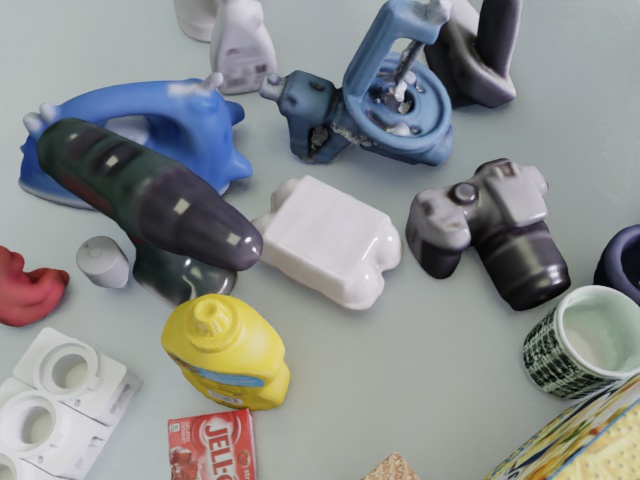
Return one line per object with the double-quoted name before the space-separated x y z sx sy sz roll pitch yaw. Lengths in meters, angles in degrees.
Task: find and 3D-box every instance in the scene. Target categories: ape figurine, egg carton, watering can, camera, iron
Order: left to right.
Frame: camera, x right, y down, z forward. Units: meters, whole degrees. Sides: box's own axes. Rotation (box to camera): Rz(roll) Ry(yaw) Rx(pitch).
"ape figurine" -0.293 0.037 0.543 0.077 0.092 0.076 28 66 13
"iron" -0.205 -0.108 0.589 0.258 0.141 0.118 -9 64 -5
"watering can" -0.133 -0.338 0.677 0.172 0.194 0.101 32 67 15
"egg carton" 0.005 0.002 0.578 0.150 0.069 0.107 27 66 12
"camera" 0.175 -0.001 0.564 0.143 0.101 0.136 -17 65 -9

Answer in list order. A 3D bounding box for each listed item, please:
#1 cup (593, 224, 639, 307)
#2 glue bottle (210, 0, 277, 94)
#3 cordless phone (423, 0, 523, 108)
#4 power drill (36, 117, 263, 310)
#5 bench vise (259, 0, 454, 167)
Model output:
"cup" 0.312 0.049 0.545 0.117 0.095 0.092 27 66 12
"glue bottle" -0.091 -0.235 0.638 0.078 0.173 0.037 -10 64 -6
"cordless phone" 0.183 -0.252 0.644 0.094 0.185 0.147 -13 64 -7
"power drill" -0.135 -0.009 0.503 0.229 0.208 0.076 32 67 14
"bench vise" 0.044 -0.148 0.570 0.207 0.220 0.121 -8 63 -5
